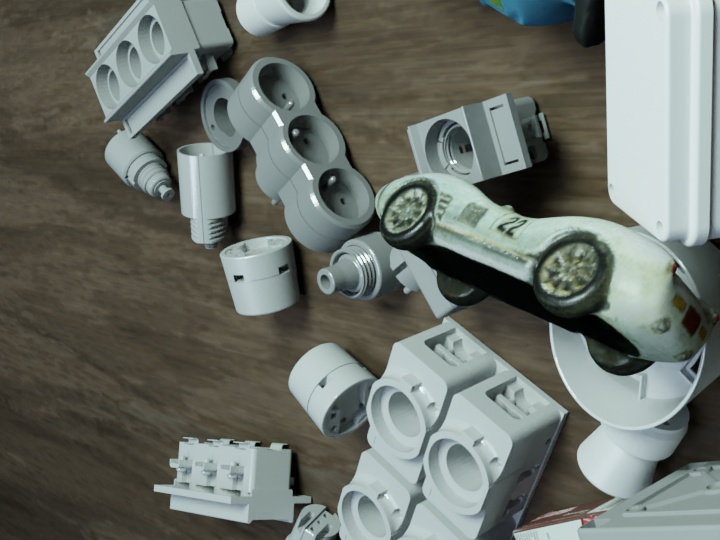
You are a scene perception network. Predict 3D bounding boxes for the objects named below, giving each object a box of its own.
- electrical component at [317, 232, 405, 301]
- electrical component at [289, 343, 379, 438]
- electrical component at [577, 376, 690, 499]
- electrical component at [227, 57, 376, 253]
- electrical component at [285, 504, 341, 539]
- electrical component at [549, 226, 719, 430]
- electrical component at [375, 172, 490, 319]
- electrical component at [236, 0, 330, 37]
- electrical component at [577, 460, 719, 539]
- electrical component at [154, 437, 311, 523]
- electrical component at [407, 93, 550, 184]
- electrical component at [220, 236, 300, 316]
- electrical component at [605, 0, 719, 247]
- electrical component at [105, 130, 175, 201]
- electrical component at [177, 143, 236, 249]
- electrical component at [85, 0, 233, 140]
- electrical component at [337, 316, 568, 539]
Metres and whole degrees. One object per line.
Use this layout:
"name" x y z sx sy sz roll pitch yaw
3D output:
"electrical component" 0.000 0.000 0.720 0.043 0.062 0.043 21 120 43
"electrical component" -0.019 0.086 0.783 0.047 0.055 0.055 43 133 35
"electrical component" 0.152 0.092 0.596 0.045 0.045 0.055 44 133 29
"electrical component" -0.049 -0.072 0.756 0.074 0.052 0.138 -42 73 49
"electrical component" -0.039 0.218 0.869 0.040 0.040 0.046 42 127 31
"electrical component" 0.148 0.026 0.559 0.099 0.064 0.099 22 120 43
"electrical component" 0.044 -0.010 0.677 0.076 0.047 0.083 -41 73 48
"electrical component" -0.055 -0.182 0.730 0.065 0.044 0.044 -7 99 55
"electrical component" 0.184 0.132 0.526 0.109 0.109 0.056 -19 87 51
"electrical component" -0.109 0.176 0.911 0.121 0.079 0.063 -7 77 50
"electrical component" 0.069 -0.072 0.611 0.081 0.064 0.042 -12 94 50
"electrical component" -0.074 0.004 0.814 0.055 0.055 0.047 7 113 48
"electrical component" 0.149 -0.075 0.478 0.078 0.057 0.113 -112 15 -68
"electrical component" -0.184 -0.086 0.914 0.078 0.040 0.040 45 134 28
"electrical component" -0.120 -0.056 0.851 0.043 0.043 0.081 20 119 43
"electrical component" -0.155 -0.163 0.833 0.121 0.063 0.078 -27 83 50
"electrical component" 0.052 0.141 0.717 0.105 0.060 0.186 39 131 33
